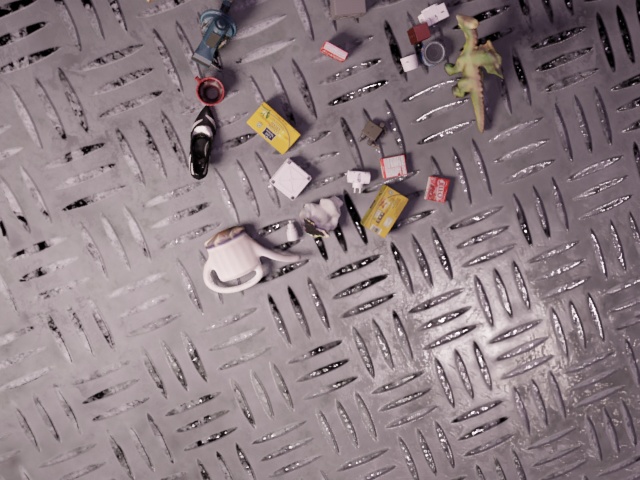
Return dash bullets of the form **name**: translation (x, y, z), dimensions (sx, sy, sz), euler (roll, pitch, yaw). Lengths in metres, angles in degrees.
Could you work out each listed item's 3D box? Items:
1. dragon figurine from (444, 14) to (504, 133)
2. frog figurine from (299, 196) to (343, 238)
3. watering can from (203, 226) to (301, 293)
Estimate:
- **dragon figurine**: translation (0.541, -0.566, 1.747), dimensions (0.122, 0.244, 0.408), euler (-25, 99, -5)
- **frog figurine**: translation (0.006, -0.093, 1.845), dimensions (0.137, 0.120, 0.163), euler (29, 60, -2)
- **watering can**: translation (-0.260, 0.052, 1.822), dimensions (0.348, 0.105, 0.222), euler (-24, 101, -2)
